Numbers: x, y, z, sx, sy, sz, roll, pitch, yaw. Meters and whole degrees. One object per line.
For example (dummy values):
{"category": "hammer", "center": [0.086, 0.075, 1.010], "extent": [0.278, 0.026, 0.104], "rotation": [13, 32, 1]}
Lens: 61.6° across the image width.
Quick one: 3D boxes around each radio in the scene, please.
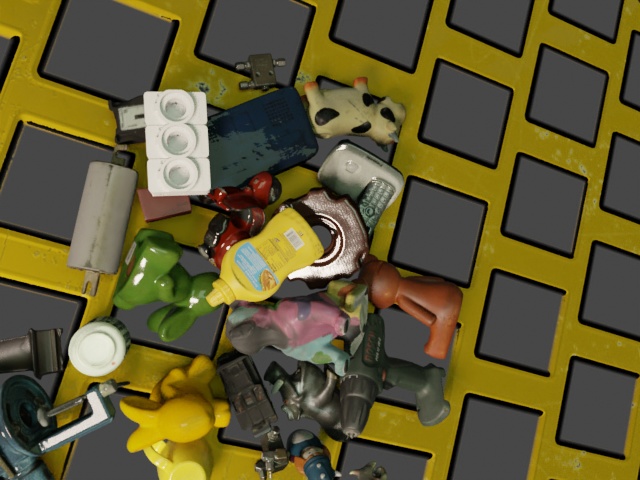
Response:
{"category": "radio", "center": [-0.125, -0.160, 0.918], "extent": [0.230, 0.073, 0.131], "rotation": [-26, 94, -15]}

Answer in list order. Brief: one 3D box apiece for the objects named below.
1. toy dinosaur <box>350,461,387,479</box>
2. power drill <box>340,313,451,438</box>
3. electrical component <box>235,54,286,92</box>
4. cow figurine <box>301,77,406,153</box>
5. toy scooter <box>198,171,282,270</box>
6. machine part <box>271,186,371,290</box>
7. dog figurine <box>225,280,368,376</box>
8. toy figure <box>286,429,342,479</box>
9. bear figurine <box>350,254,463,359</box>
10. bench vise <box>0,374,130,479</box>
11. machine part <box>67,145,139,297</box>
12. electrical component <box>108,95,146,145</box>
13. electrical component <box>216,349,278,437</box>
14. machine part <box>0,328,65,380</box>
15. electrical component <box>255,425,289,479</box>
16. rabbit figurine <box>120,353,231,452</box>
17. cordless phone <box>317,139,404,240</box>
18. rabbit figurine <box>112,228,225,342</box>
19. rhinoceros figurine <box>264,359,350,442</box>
{"category": "toy dinosaur", "center": [0.090, 0.600, 0.903], "extent": [0.192, 0.131, 0.404], "rotation": [5, 89, -3]}
{"category": "power drill", "center": [0.121, 0.249, 0.914], "extent": [0.207, 0.086, 0.232], "rotation": [24, 42, -20]}
{"category": "electrical component", "center": [-0.103, -0.298, 0.960], "extent": [0.094, 0.021, 0.063], "rotation": [-12, 90, -18]}
{"category": "cow figurine", "center": [0.068, -0.222, 0.971], "extent": [0.195, 0.085, 0.127], "rotation": [-9, 82, -19]}
{"category": "toy scooter", "center": [-0.140, -0.031, 0.852], "extent": [0.075, 0.135, 0.183], "rotation": [35, 102, 23]}
{"category": "machine part", "center": [-0.002, -0.003, 0.915], "extent": [0.179, 0.056, 0.179], "rotation": [1, 100, 5]}
{"category": "dog figurine", "center": [-0.046, 0.124, 0.865], "extent": [0.219, 0.191, 0.108], "rotation": [9, 117, 17]}
{"category": "toy figure", "center": [-0.017, 0.350, 0.865], "extent": [0.064, 0.154, 0.057], "rotation": [-44, 101, -13]}
{"category": "bear figurine", "center": [0.150, 0.112, 0.965], "extent": [0.196, 0.120, 0.131], "rotation": [12, 126, 10]}
{"category": "bench vise", "center": [-0.392, 0.279, 0.768], "extent": [0.241, 0.129, 0.223], "rotation": [-26, 89, -1]}
{"category": "machine part", "center": [-0.340, -0.033, 0.843], "extent": [0.079, 0.079, 0.243], "rotation": [11, 83, -15]}
{"category": "electrical component", "center": [-0.278, -0.198, 0.876], "extent": [0.119, 0.048, 0.074], "rotation": [-13, 88, -6]}
{"category": "electrical component", "center": [-0.117, 0.243, 0.864], "extent": [0.058, 0.115, 0.134], "rotation": [-24, 90, -8]}
{"category": "machine part", "center": [-0.463, 0.176, 0.812], "extent": [0.139, 0.039, 0.084], "rotation": [-3, 92, -18]}
{"category": "electrical component", "center": [-0.081, 0.354, 0.881], "extent": [0.045, 0.102, 0.078], "rotation": [-12, 67, -23]}
{"category": "rabbit figurine", "center": [-0.213, 0.251, 0.809], "extent": [0.162, 0.173, 0.121], "rotation": [-8, 92, -21]}
{"category": "cordless phone", "center": [0.050, -0.070, 0.958], "extent": [0.146, 0.089, 0.184], "rotation": [28, 85, -13]}
{"category": "rabbit figurine", "center": [-0.225, 0.079, 0.851], "extent": [0.170, 0.121, 0.159], "rotation": [24, 83, -28]}
{"category": "rhinoceros figurine", "center": [-0.010, 0.268, 0.922], "extent": [0.190, 0.073, 0.112], "rotation": [42, 87, -11]}
